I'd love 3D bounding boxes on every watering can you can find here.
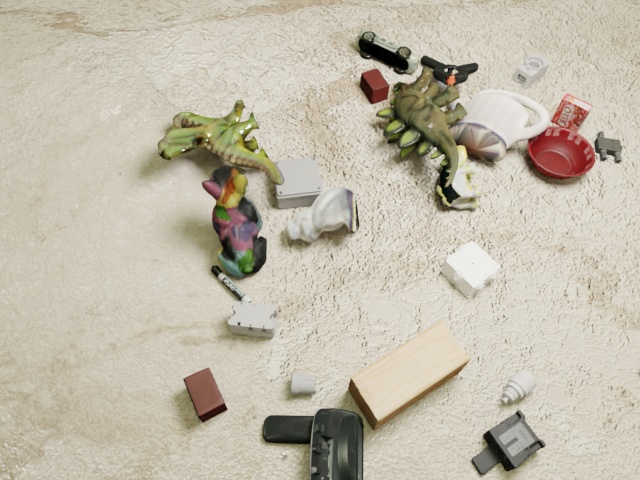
[{"bbox_3d":[0.399,-0.318,1.326,0.350,0.101,0.228,25,61,30],"label":"watering can"}]

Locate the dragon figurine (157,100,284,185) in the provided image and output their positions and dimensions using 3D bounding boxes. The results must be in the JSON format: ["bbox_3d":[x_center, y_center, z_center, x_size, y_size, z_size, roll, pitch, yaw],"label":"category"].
[{"bbox_3d":[-0.252,-0.218,1.206,0.244,0.119,0.418,-15,39,-15],"label":"dragon figurine"}]

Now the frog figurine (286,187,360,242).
[{"bbox_3d":[0.003,-0.058,1.144,0.159,0.120,0.140,-2,24,8],"label":"frog figurine"}]
